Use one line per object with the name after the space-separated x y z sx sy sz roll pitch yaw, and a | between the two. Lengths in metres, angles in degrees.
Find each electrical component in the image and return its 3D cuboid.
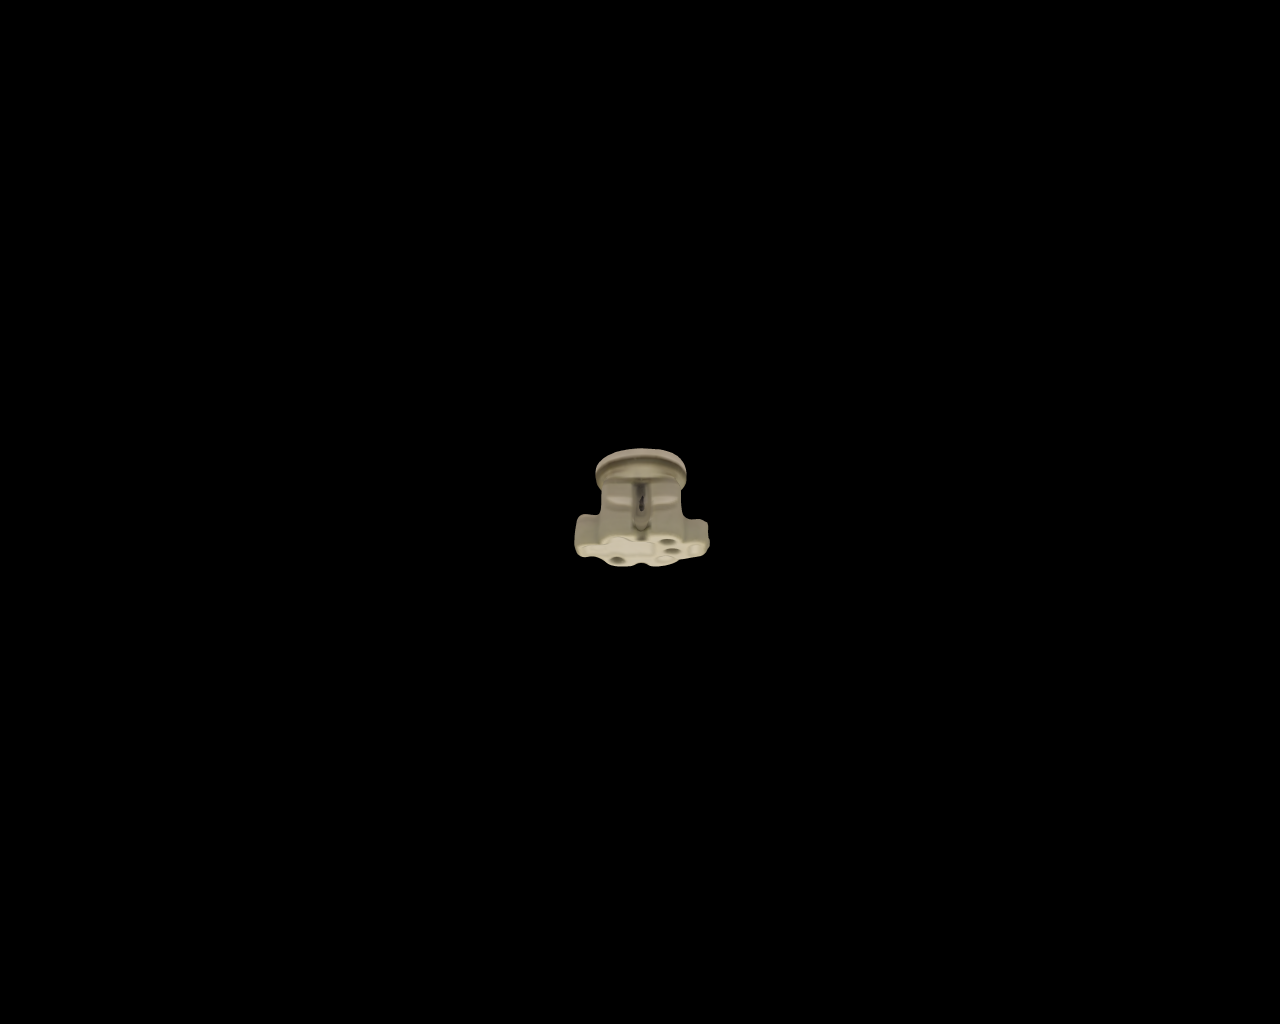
0.001 -0.003 0.650 0.078 0.057 0.058 0 -24 0 | electrical component
